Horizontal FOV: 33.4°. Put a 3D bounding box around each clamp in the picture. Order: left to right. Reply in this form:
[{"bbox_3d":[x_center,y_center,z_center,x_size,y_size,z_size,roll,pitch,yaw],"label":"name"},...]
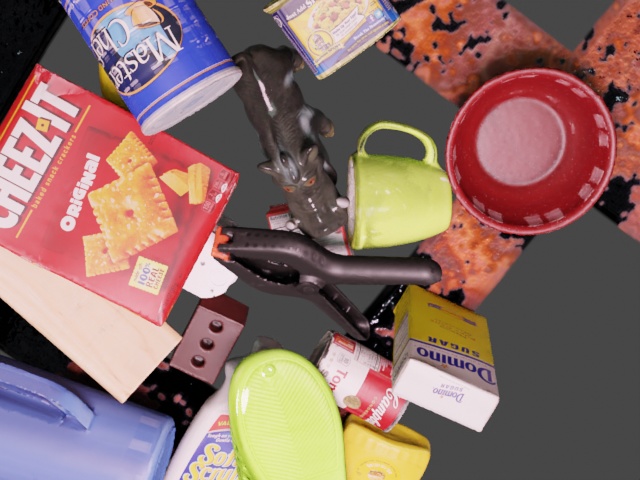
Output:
[{"bbox_3d":[0.001,0.030,1.020,0.209,0.036,0.165,23,145,-22],"label":"clamp"}]

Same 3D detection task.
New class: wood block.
[{"bbox_3d":[-0.247,0.057,1.065,0.206,0.091,0.090,44,81,-11],"label":"wood block"}]

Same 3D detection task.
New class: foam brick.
[{"bbox_3d":[-0.114,0.099,1.105,0.053,0.051,0.078,26,108,-6],"label":"foam brick"}]

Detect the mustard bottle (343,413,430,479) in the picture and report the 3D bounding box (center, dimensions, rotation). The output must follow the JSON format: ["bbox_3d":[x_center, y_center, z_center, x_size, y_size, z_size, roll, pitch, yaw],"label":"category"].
[{"bbox_3d":[0.043,0.286,1.156,0.096,0.058,0.192,20,109,-3],"label":"mustard bottle"}]

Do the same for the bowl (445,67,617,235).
[{"bbox_3d":[0.197,-0.088,1.021,0.162,0.055,0.162,0,107,-1],"label":"bowl"}]

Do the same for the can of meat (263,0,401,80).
[{"bbox_3d":[0.013,-0.212,0.992,0.102,0.057,0.084,-34,105,13],"label":"can of meat"}]

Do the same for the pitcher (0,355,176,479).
[{"bbox_3d":[-0.276,0.194,1.088,0.243,0.149,0.145,16,96,2],"label":"pitcher"}]

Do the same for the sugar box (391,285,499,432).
[{"bbox_3d":[0.119,0.108,1.030,0.093,0.176,0.048,24,108,-5],"label":"sugar box"}]

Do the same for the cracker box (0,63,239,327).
[{"bbox_3d":[-0.205,-0.039,0.988,0.213,0.072,0.164,29,81,-9],"label":"cracker box"}]

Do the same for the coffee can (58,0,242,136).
[{"bbox_3d":[-0.148,-0.178,0.938,0.103,0.102,0.140,-32,92,12],"label":"coffee can"}]

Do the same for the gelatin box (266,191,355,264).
[{"bbox_3d":[-0.007,0.001,1.078,0.073,0.030,0.089,-12,108,10],"label":"gelatin box"}]

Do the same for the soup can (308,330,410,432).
[{"bbox_3d":[0.039,0.145,1.104,0.102,0.068,0.068,29,107,-6],"label":"soup can"}]

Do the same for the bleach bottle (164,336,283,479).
[{"bbox_3d":[-0.105,0.215,1.140,0.102,0.068,0.251,21,106,-3],"label":"bleach bottle"}]

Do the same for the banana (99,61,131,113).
[{"bbox_3d":[-0.177,-0.184,1.021,0.069,0.037,0.198,19,108,-3],"label":"banana"}]
